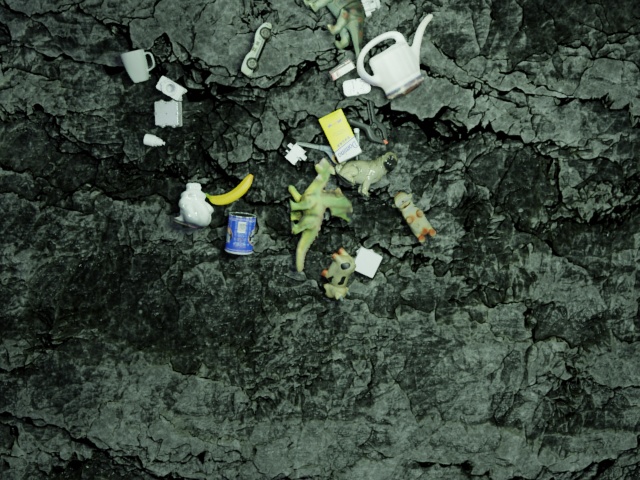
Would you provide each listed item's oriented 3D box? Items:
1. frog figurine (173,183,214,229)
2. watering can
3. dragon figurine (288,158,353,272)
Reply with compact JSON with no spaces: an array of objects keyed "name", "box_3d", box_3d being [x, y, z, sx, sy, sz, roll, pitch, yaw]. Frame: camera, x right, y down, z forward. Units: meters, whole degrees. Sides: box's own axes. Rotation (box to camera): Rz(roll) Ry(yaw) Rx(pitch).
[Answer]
[{"name":"frog figurine","box_3d":[-0.452,-0.125,1.887,0.136,0.123,0.159,18,90,-36]},{"name":"watering can","box_3d":[0.296,-0.640,1.823,0.349,0.104,0.222,-32,102,-9]},{"name":"dragon figurine","box_3d":[0.006,-0.096,1.901,0.243,0.123,0.407,-7,99,-7]}]
